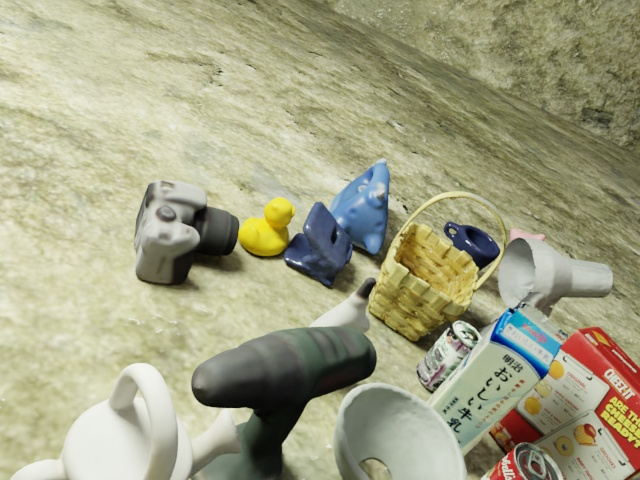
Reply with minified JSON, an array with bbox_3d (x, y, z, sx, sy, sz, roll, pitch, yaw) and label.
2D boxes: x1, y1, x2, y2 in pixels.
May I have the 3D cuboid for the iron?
[{"bbox_3d":[0.093,-0.088,1.085,0.119,0.141,0.258,26,32,-7],"label":"iron"}]

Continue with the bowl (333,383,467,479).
[{"bbox_3d":[0.080,0.253,0.659,0.168,0.074,0.167,22,33,-14],"label":"bowl"}]

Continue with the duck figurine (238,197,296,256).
[{"bbox_3d":[-0.078,-0.028,0.912,0.077,0.086,0.105,41,33,16],"label":"duck figurine"}]

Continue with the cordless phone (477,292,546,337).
[{"bbox_3d":[0.304,0.148,0.888,0.094,0.185,0.148,45,34,23],"label":"cordless phone"}]

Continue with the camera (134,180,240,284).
[{"bbox_3d":[-0.180,-0.017,0.796,0.137,0.100,0.143,13,35,-26],"label":"camera"}]

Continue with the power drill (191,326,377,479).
[{"bbox_3d":[-0.050,0.163,0.550,0.230,0.208,0.075,-10,50,-47],"label":"power drill"}]

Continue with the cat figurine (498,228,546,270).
[{"bbox_3d":[0.441,0.039,1.220,0.067,0.117,0.127,10,37,-30],"label":"cat figurine"}]

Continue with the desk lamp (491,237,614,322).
[{"bbox_3d":[0.379,0.107,0.982,0.204,0.213,0.118,18,33,-19],"label":"desk lamp"}]

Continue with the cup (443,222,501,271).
[{"bbox_3d":[0.279,0.025,1.126,0.117,0.095,0.092,33,32,5],"label":"cup"}]

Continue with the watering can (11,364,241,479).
[{"bbox_3d":[-0.149,0.175,0.464,0.100,0.194,0.173,43,33,19],"label":"watering can"}]

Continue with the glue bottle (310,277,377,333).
[{"bbox_3d":[0.027,0.110,0.722,0.078,0.173,0.037,19,33,-18],"label":"glue bottle"}]

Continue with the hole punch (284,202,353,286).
[{"bbox_3d":[0.009,0.003,0.935,0.101,0.091,0.109,28,32,-4],"label":"hole punch"}]
